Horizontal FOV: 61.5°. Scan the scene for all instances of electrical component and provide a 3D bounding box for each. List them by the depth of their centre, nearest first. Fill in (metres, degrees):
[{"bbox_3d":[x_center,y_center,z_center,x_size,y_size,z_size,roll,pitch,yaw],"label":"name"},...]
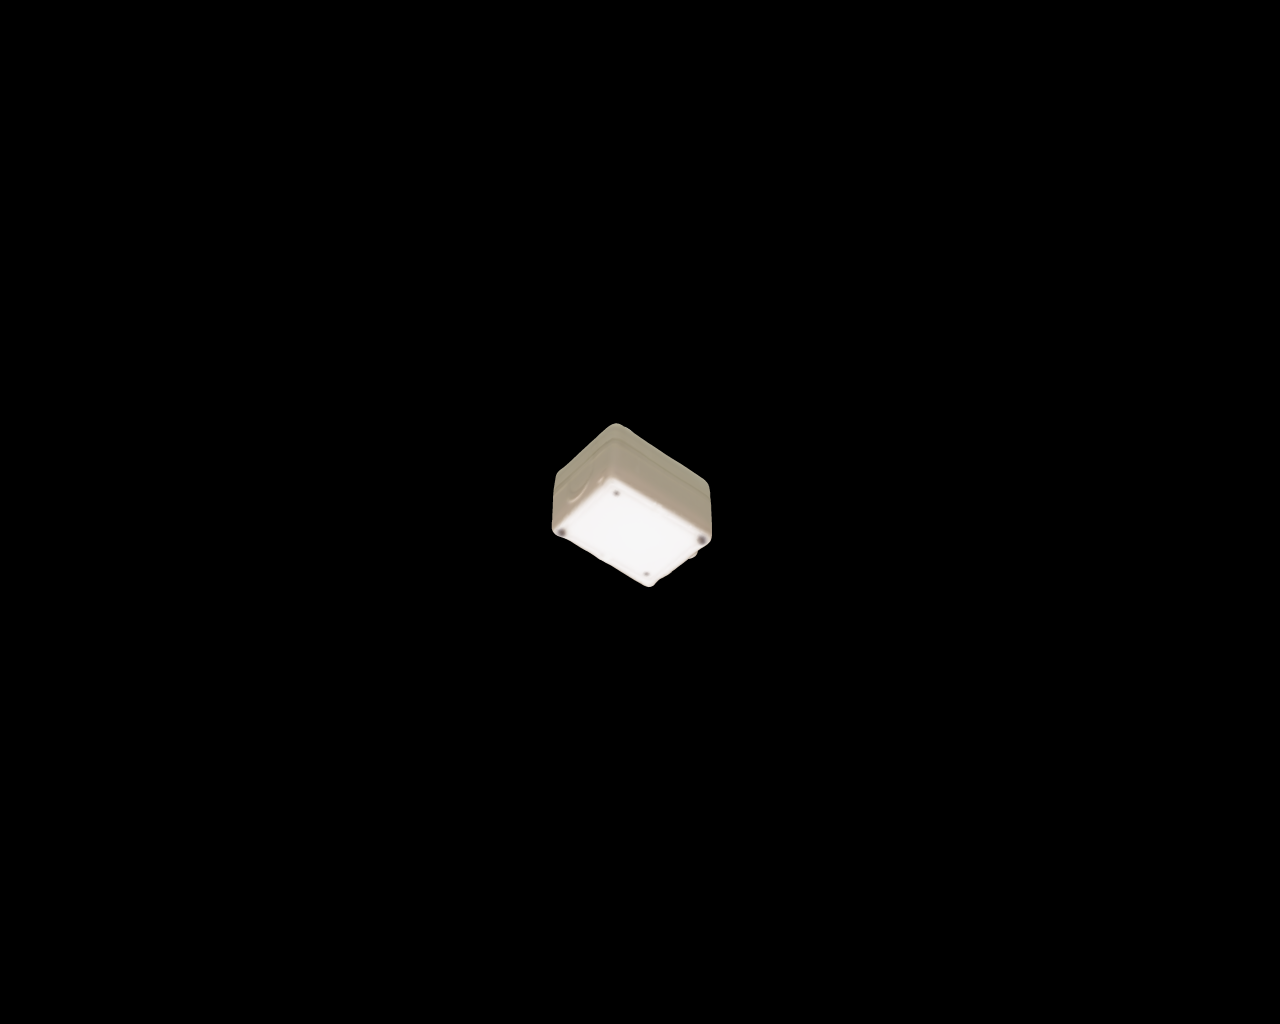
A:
[{"bbox_3d":[0.001,-0.003,0.650,0.096,0.061,0.061,32,-54,-27],"label":"electrical component"}]
